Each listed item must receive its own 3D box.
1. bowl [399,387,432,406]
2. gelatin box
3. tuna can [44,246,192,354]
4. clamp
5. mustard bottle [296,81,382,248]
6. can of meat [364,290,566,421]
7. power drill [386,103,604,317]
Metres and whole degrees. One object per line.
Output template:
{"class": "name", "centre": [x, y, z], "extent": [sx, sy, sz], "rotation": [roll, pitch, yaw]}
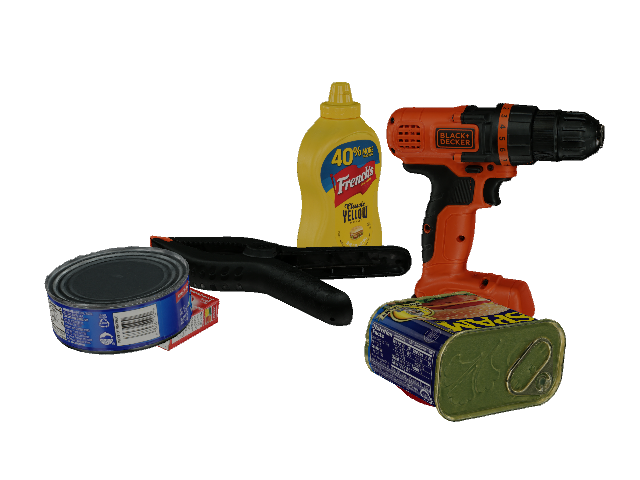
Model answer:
{"class": "bowl", "centre": [0.129, 0.129, 1.123], "extent": [0.162, 0.055, 0.162], "rotation": [5, 25, -2]}
{"class": "gelatin box", "centre": [-0.154, 0.066, 1.027], "extent": [0.089, 0.030, 0.073], "rotation": [20, 29, 30]}
{"class": "tuna can", "centre": [-0.120, 0.035, 0.644], "extent": [0.086, 0.034, 0.086], "rotation": [-3, 22, 1]}
{"class": "clamp", "centre": [-0.044, 0.024, 0.839], "extent": [0.210, 0.036, 0.164], "rotation": [6, 14, 13]}
{"class": "mustard bottle", "centre": [0.020, -0.065, 1.088], "extent": [0.096, 0.192, 0.058], "rotation": [-12, 19, -36]}
{"class": "can of meat", "centre": [0.091, 0.070, 0.687], "extent": [0.101, 0.057, 0.084], "rotation": [-5, 15, -31]}
{"class": "power drill", "centre": [0.149, -0.025, 0.921], "extent": [0.185, 0.188, 0.057], "rotation": [4, 14, 24]}
